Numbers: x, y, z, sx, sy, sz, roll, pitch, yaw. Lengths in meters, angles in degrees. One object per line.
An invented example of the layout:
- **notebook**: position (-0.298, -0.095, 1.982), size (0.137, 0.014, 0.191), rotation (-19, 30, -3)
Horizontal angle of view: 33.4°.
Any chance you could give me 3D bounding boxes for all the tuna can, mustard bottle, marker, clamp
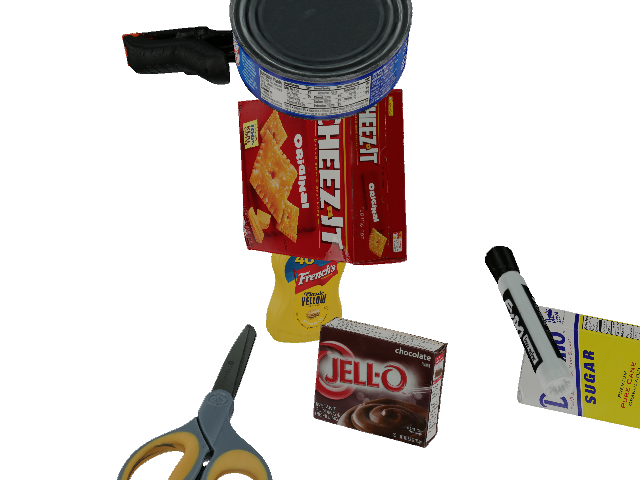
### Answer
- **tuna can**: position (0.000, -0.100, 0.511), size (0.086, 0.086, 0.034), rotation (0, -31, 0)
- **mustard bottle**: position (-0.014, 0.033, 1.336), size (0.096, 0.192, 0.058), rotation (-5, 28, -21)
- **marker**: position (0.125, 0.045, 0.651), size (0.020, 0.020, 0.121), rotation (0, 40, -13)
- **clamp**: position (-0.089, -0.156, 0.868), size (0.120, 0.039, 0.172), rotation (-17, 24, -41)

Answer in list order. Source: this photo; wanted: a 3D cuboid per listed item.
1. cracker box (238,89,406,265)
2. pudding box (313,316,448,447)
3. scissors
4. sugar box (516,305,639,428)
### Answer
- **cracker box**: position (-0.004, -0.065, 1.072), size (0.072, 0.164, 0.214), rotation (-6, 7, -31)
- **pudding box**: position (0.052, 0.124, 0.949), size (0.114, 0.090, 0.039), rotation (10, 17, 22)
- **scissors**: position (-0.049, 0.112, 0.653), size (0.096, 0.016, 0.201), rotation (15, 30, 20)
- **sugar box**: position (0.281, 0.126, 1.013), size (0.176, 0.093, 0.048), rotation (9, 22, 10)
